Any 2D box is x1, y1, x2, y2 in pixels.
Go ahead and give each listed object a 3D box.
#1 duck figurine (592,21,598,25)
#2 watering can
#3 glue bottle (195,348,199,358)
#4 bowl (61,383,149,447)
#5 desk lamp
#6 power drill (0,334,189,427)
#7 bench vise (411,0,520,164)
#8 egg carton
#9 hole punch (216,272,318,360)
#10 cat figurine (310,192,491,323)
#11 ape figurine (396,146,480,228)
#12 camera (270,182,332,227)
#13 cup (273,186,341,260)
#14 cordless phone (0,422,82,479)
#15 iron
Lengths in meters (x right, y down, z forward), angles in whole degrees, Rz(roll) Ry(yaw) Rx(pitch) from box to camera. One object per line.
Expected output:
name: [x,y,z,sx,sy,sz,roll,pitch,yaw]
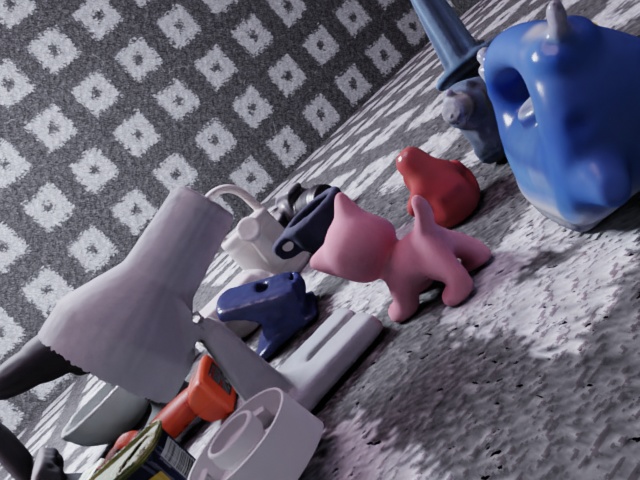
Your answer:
duck figurine: [0.245,-0.163,0.548,0.105,0.086,0.077,-46,11,-15]
watering can: [-0.113,-0.011,0.950,0.101,0.194,0.172,-49,12,-29]
glue bottle: [-0.289,0.152,1.006,0.037,0.173,0.078,-48,12,-27]
bowl: [-0.333,0.278,0.938,0.167,0.075,0.167,-41,11,10]
desk lamp: [-0.094,0.073,0.499,0.203,0.213,0.117,-45,11,-14]
power drill: [-0.271,0.174,0.754,0.075,0.208,0.230,-28,18,52]
bench vise: [0.170,-0.210,0.637,0.121,0.220,0.207,-37,12,26]
egg carton: [-0.126,0.107,0.872,0.150,0.069,0.107,-46,11,-15]
hole punch: [-0.064,0.077,0.707,0.101,0.091,0.108,-42,11,5]
cat figurine: [0.056,0.006,0.481,0.127,0.118,0.067,-31,16,47]
ape figurine: [0.116,-0.060,0.591,0.078,0.092,0.076,-41,11,8]
camera: [-0.035,-0.056,1.096,0.143,0.101,0.136,-49,13,-31]
cup: [0.007,0.003,0.733,0.117,0.095,0.091,-41,11,8]
cordless phone: [-0.421,0.318,0.798,0.094,0.185,0.147,-48,12,-27]
iron: [0.171,-0.106,0.436,0.118,0.141,0.258,-41,11,7]
